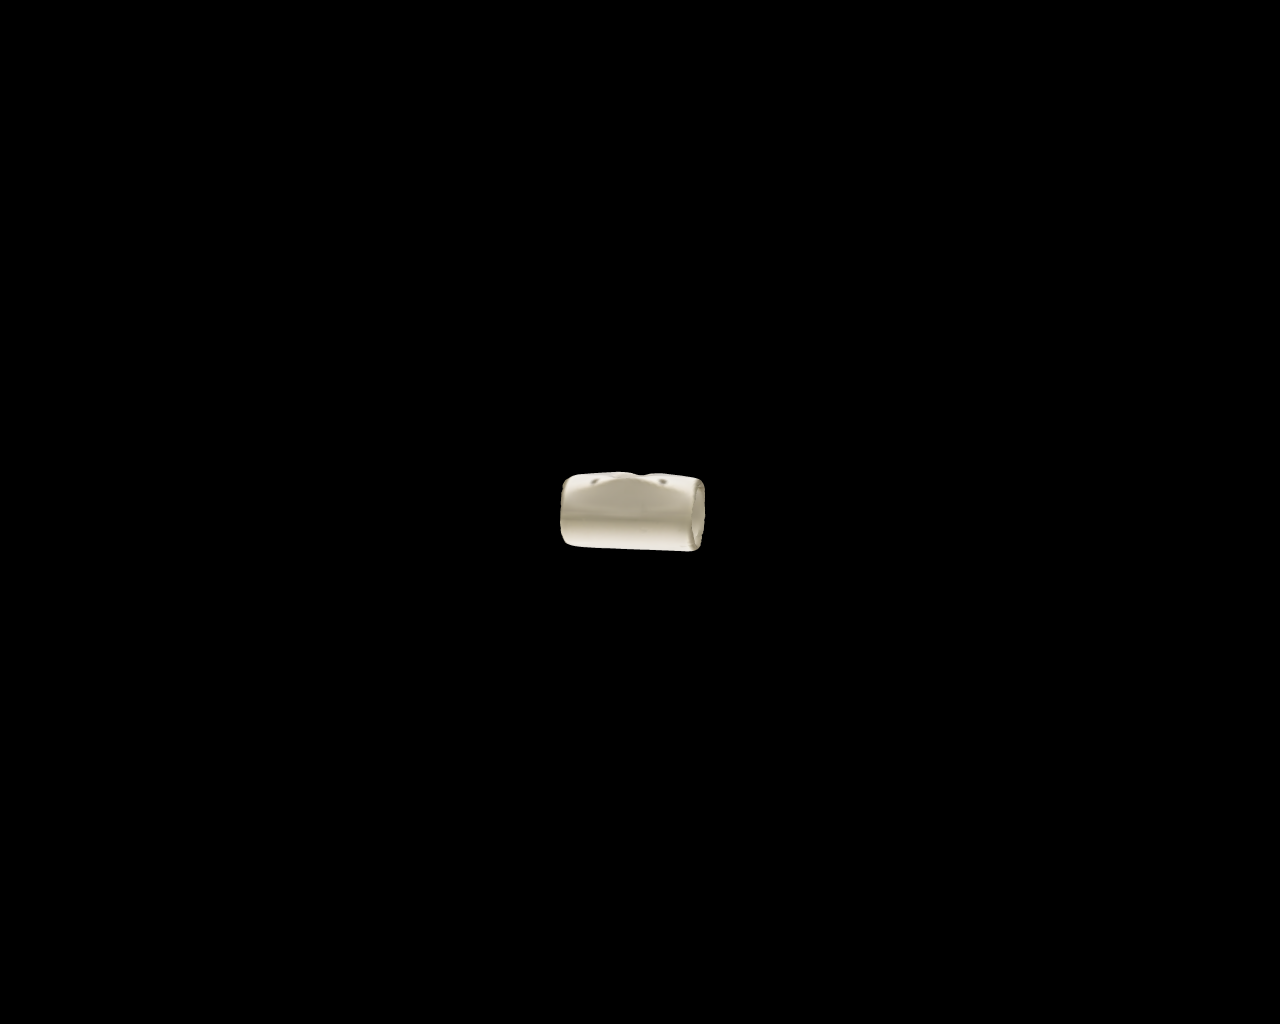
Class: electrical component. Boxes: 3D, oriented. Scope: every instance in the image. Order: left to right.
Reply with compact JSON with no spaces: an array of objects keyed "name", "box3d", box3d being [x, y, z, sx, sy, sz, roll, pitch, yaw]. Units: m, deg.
[{"name":"electrical component","box3d":[0.001,-0.003,0.650,0.077,0.043,0.079,2,8,14]}]
